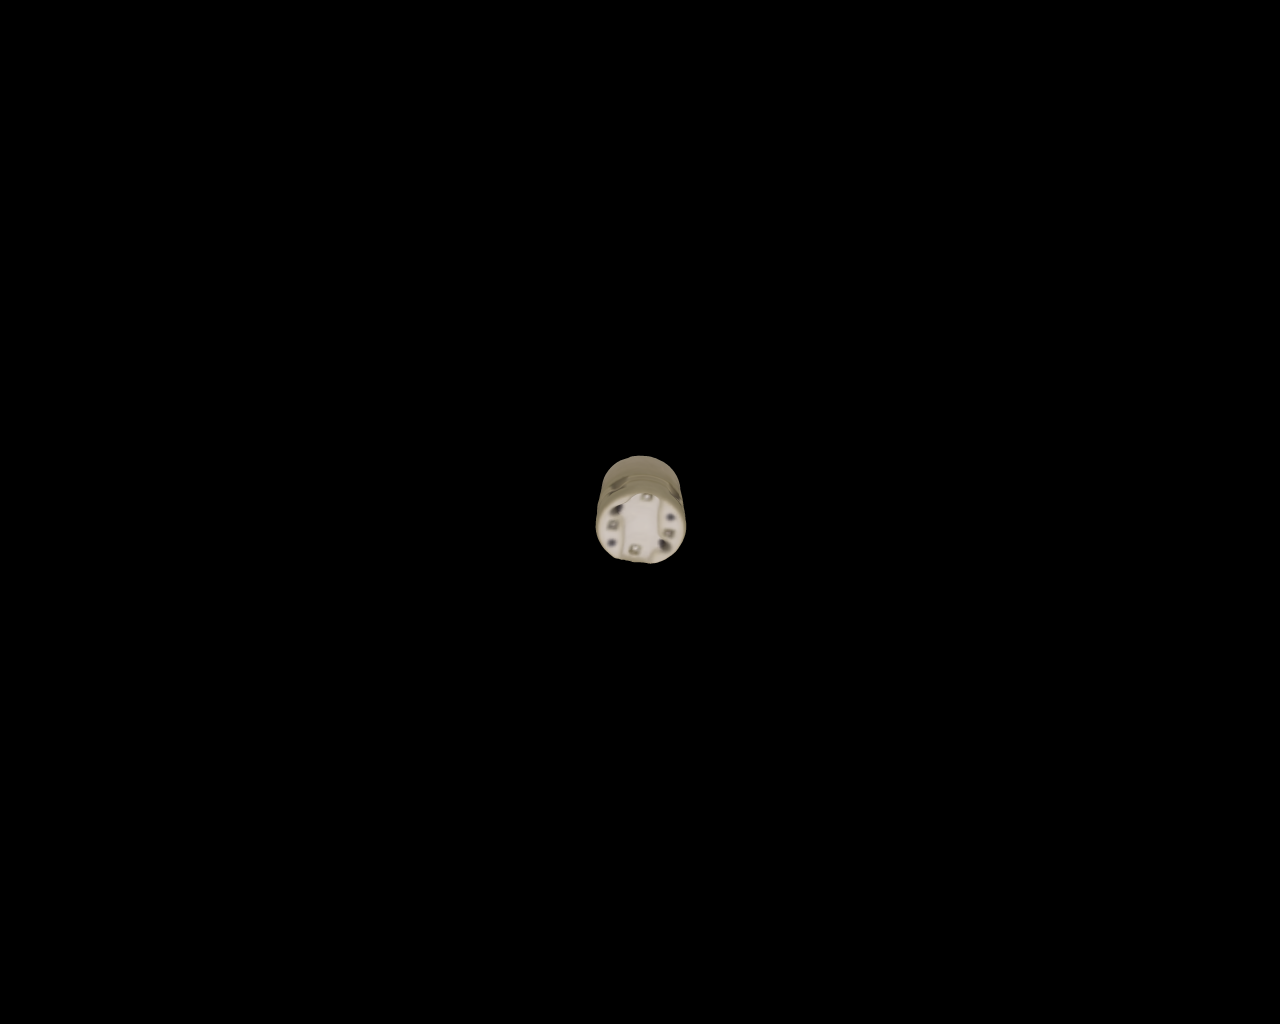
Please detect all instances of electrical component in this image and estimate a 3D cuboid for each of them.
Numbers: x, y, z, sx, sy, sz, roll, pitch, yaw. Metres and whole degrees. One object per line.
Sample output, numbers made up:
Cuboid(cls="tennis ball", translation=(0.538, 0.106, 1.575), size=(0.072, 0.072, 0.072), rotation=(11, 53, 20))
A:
Cuboid(cls="electrical component", translation=(0.001, -0.003, 0.650), size=(0.055, 0.055, 0.047), rotation=(0, 36, 0))
